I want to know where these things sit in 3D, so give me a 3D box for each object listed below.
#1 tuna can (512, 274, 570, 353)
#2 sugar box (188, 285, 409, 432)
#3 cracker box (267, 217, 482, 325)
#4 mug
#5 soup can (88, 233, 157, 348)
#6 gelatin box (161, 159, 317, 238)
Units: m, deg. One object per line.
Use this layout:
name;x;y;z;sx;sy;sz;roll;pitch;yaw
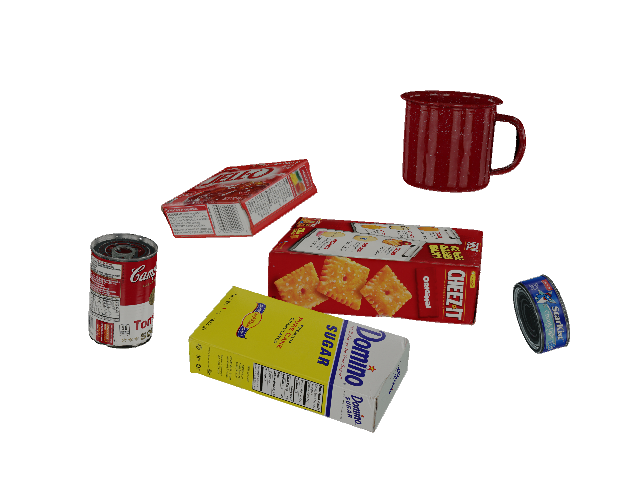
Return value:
tuna can;0.249;0.084;1.210;0.033;0.086;0.086;-15;2;-7
sugar box;-0.018;0.101;0.939;0.176;0.048;0.093;13;34;17
cracker box;0.063;0.031;1.145;0.214;0.072;0.164;5;14;9
mug;0.129;-0.090;0.979;0.117;0.081;0.093;6;16;13
soup can;-0.205;0.052;1.103;0.068;0.102;0.068;6;21;-2
gelatin box;-0.059;-0.030;0.767;0.089;0.030;0.073;-1;25;44
